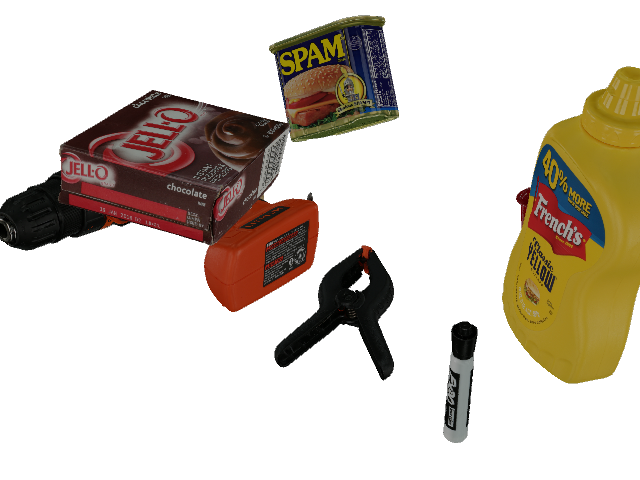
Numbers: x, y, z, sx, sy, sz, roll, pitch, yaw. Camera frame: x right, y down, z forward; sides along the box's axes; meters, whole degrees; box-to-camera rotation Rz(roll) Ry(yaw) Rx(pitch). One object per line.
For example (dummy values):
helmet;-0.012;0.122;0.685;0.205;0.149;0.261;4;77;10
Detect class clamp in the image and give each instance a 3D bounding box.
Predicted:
clamp;0.039;0.075;1.092;0.120;0.171;0.039;16;-39;18

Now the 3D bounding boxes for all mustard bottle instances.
mustard bottle;0.156;-0.014;0.616;0.058;0.192;0.096;-7;42;-16

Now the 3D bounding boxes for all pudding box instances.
pudding box;-0.078;-0.043;0.587;0.090;0.039;0.113;16;25;11

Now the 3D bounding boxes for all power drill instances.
power drill;-0.110;-0.015;0.765;0.188;0.057;0.184;25;36;30

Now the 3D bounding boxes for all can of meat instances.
can of meat;0.012;-0.134;0.899;0.102;0.084;0.057;-11;-1;38

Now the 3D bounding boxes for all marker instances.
marker;0.104;0.106;0.795;0.020;0.121;0.020;-1;41;1

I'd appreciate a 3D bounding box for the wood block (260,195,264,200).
wood block;-0.157;-0.088;1.272;0.090;0.090;0.206;-12;28;-32

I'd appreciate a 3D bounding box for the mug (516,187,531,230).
mug;0.280;-0.016;1.222;0.117;0.081;0.093;-20;26;-34
